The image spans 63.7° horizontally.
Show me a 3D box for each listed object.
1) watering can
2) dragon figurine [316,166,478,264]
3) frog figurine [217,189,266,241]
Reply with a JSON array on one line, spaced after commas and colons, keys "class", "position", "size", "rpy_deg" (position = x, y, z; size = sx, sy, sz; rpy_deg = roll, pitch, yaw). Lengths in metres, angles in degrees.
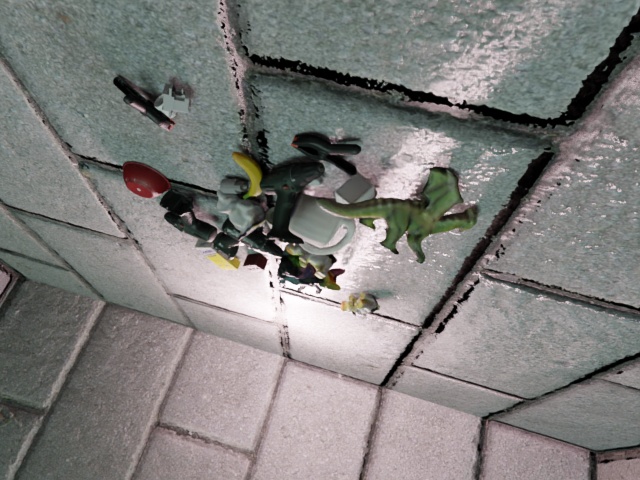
[{"class": "watering can", "position": [0.004, -0.072, 1.428], "size": [0.224, 0.106, 0.340], "rpy_deg": [24, 140, -9]}, {"class": "dragon figurine", "position": [0.216, -0.084, 1.213], "size": [0.407, 0.125, 0.239], "rpy_deg": [23, 120, -31]}, {"class": "frog figurine", "position": [-0.245, -0.096, 1.566], "size": [0.159, 0.124, 0.136], "rpy_deg": [55, 160, -2]}]
